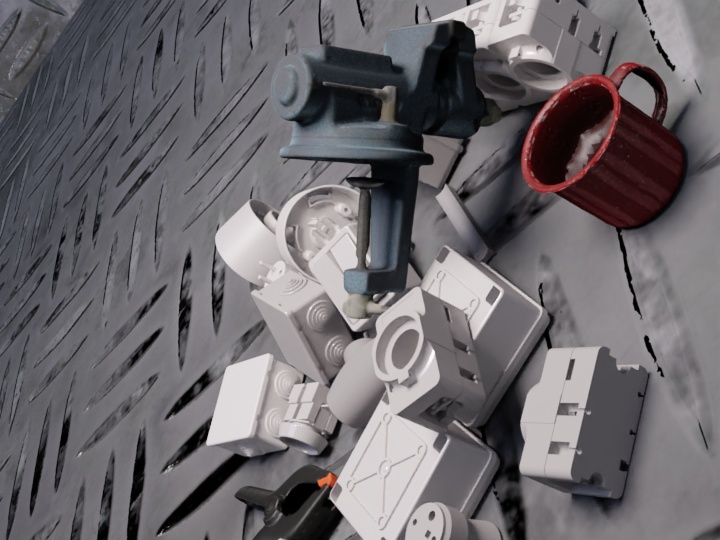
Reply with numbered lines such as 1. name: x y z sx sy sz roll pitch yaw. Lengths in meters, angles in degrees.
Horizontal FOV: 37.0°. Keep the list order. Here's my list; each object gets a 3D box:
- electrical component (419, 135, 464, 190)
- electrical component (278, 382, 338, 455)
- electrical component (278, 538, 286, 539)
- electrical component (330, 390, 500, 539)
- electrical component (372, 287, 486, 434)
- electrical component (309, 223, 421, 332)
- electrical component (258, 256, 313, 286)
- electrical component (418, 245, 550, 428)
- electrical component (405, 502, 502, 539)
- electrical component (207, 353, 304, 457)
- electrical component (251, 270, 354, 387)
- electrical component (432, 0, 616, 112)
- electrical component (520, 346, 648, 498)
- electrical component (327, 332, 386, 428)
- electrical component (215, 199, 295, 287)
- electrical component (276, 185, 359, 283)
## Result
1. electrical component: 0.041 -0.127 1.046 0.057 0.078 0.113 -64 29 4
2. electrical component: -0.047 0.139 1.005 0.066 0.048 0.055 -14 47 54
3. electrical component: -0.060 0.287 0.901 0.099 0.048 0.099 -56 30 14
4. electrical component: 0.040 0.161 0.832 0.108 0.056 0.109 -62 29 3
5. electrical component: 0.047 0.064 0.781 0.050 0.056 0.089 -41 39 30
6. electrical component: 0.000 0.000 0.979 0.062 0.061 0.096 -44 72 31
7. electrical component: -0.072 0.015 1.110 0.043 0.079 0.077 -38 37 37
8. electrical component: 0.081 0.051 0.855 0.108 0.056 0.109 -59 29 8
9. electrical component: 0.066 0.193 0.764 0.045 0.055 0.045 -38 37 37
10. electrical component: -0.105 0.140 1.095 0.100 0.048 0.099 -21 49 51
11. electrical component: -0.051 0.053 1.029 0.048 0.099 0.100 -34 25 -17
12. electrical component: 0.131 -0.185 0.933 0.150 0.089 0.061 -5 63 57
13. electrical component: 0.146 0.100 0.715 0.056 0.050 0.089 -9 59 56
14. electrical component: 0.007 0.088 0.958 0.077 0.044 0.079 -50 31 23
15. electrical component: -0.103 -0.029 1.181 0.064 0.099 0.099 -49 31 14
16. electrical component: -0.033 -0.036 1.075 0.099 0.099 0.064 -66 23 -6
